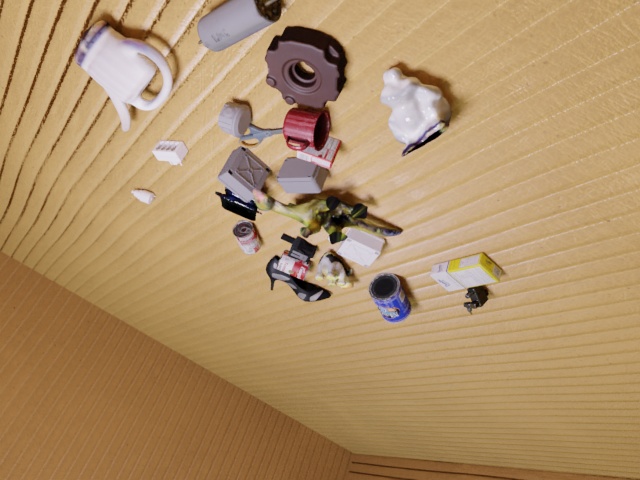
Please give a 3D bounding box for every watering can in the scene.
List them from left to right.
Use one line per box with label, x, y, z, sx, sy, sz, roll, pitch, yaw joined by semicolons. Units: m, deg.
watering can;-0.488;-0.388;1.244;0.222;0.106;0.344;40;-36;-23

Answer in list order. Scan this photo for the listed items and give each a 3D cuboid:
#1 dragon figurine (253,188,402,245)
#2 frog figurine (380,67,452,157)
dragon figurine;0.004;-0.070;1.398;0.408;0.122;0.245;13;7;-35
frog figurine;0.182;-0.268;1.031;0.124;0.160;0.135;-25;-8;-26
